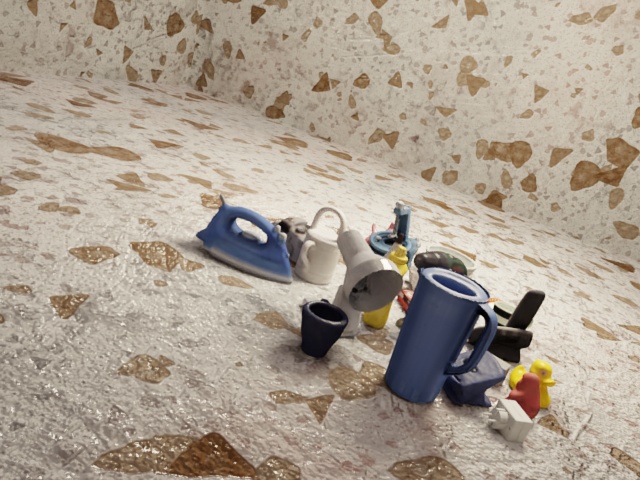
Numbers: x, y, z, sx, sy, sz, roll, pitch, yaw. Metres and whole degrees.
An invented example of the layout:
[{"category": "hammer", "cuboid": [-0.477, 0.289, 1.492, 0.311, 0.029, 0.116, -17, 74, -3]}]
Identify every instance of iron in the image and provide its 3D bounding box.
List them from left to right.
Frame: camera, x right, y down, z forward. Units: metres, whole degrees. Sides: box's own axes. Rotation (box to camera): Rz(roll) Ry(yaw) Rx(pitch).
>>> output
[{"category": "iron", "cuboid": [-0.163, -0.005, 1.393, 0.258, 0.141, 0.119, 23, 19, 13]}]

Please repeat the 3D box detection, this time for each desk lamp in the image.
[{"category": "desk lamp", "cuboid": [0.065, 0.098, 1.207, 0.118, 0.213, 0.202, 7, 22, -31]}]

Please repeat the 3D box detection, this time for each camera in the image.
[{"category": "camera", "cuboid": [-0.051, -0.008, 1.572, 0.142, 0.101, 0.137, 31, 22, 33]}]

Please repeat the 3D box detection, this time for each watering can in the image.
[{"category": "watering can", "cuboid": [0.011, 0.004, 1.452, 0.101, 0.194, 0.173, 21, 19, 7]}]

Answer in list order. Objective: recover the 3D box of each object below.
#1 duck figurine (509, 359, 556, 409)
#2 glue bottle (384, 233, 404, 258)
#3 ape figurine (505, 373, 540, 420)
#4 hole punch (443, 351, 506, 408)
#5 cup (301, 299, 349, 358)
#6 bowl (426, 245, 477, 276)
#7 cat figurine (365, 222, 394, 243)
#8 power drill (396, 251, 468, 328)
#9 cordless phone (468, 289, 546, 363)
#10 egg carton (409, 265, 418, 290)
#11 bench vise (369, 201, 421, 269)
[{"category": "duck figurine", "cuboid": [0.462, 0.296, 1.230, 0.078, 0.086, 0.104, 8, 21, -28]}, {"category": "glue bottle", "cuboid": [0.185, 0.062, 1.488, 0.037, 0.173, 0.078, 6, 22, -34]}, {"category": "ape figurine", "cuboid": [0.410, 0.306, 1.144, 0.078, 0.092, 0.076, 9, 21, -27]}, {"category": "hole punch", "cuboid": [0.299, 0.270, 1.140, 0.101, 0.091, 0.108, 12, 20, -18]}, {"category": "cup", "cuboid": [-0.002, 0.173, 1.118, 0.092, 0.095, 0.117, 16, 19, -8]}, {"category": "bowl", "cuboid": [0.401, 0.082, 1.796, 0.167, 0.075, 0.167, 17, 19, -6]}, {"category": "cat figurine", "cuboid": [0.206, -0.008, 1.795, 0.127, 0.118, 0.067, 31, 22, 32]}, {"category": "power drill", "cuboid": [0.258, 0.119, 1.341, 0.075, 0.208, 0.230, 31, 22, 34]}, {"category": "cordless phone", "cuboid": [0.448, 0.190, 1.362, 0.148, 0.185, 0.094, 9, 21, -26]}, {"category": "egg carton", "cuboid": [0.325, 0.120, 1.624, 0.150, 0.069, 0.107, 16, 19, -8]}, {"category": "bench vise", "cuboid": [0.224, -0.014, 1.668, 0.121, 0.220, 0.208, 27, 20, 22]}]
